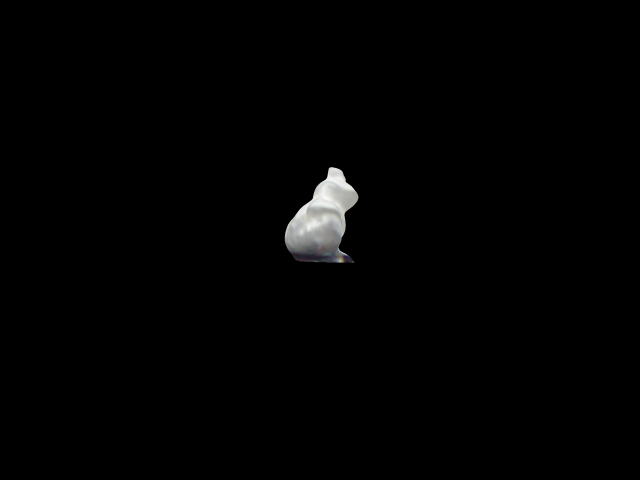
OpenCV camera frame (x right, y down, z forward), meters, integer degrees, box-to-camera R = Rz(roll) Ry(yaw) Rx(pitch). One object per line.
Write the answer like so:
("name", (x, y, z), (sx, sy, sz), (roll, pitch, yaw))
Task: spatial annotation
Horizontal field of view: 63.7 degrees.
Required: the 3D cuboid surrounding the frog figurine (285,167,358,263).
("frog figurine", (0.003, -0.043, 0.850), (0.123, 0.160, 0.137), (0, -2, 2))
